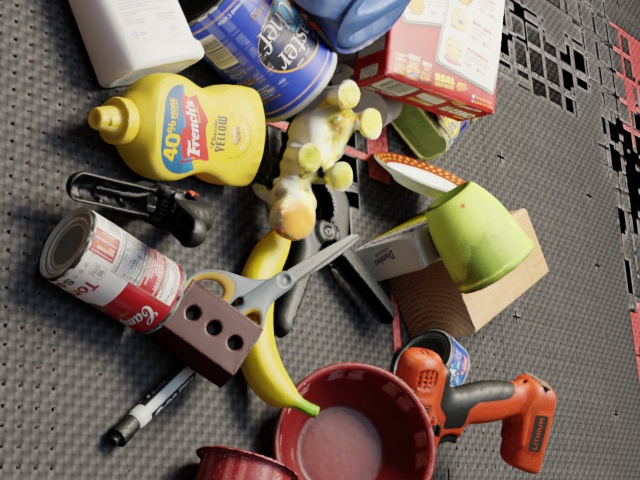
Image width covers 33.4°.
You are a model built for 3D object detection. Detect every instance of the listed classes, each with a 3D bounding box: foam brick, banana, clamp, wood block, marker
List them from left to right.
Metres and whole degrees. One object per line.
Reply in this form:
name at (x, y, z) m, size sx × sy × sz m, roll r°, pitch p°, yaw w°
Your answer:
marker at (-0.140, 0.137, 0.914) m, size 0.120 × 0.020 × 0.020 m, roll -43°, pitch 111°, yaw -48°
clamp at (-0.126, -0.024, 0.907) m, size 0.039 × 0.120 × 0.171 m, roll -63°, pitch 164°, yaw 10°
foam brick at (-0.097, 0.082, 0.926) m, size 0.078 × 0.051 × 0.053 m, roll 35°, pitch 63°, yaw -4°
banana at (-0.050, 0.077, 1.018) m, size 0.069 × 0.037 × 0.198 m, roll 2°, pitch 67°, yaw -26°
clamp at (-0.007, 0.001, 1.105) m, size 0.164 × 0.036 × 0.210 m, roll -12°, pitch 83°, yaw -45°
wood block at (0.181, 0.042, 1.275) m, size 0.205 × 0.090 × 0.091 m, roll -28°, pitch 98°, yaw -50°

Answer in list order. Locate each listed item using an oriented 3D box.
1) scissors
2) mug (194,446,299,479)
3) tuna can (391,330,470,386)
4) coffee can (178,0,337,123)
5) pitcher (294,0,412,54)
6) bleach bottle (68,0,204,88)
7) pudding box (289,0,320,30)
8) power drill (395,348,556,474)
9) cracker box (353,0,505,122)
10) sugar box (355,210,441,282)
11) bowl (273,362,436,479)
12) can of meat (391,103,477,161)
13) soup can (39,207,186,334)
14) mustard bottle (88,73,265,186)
scissors at (-0.054, 0.031, 1.001) m, size 0.096 × 0.016 × 0.201 m, roll 43°, pitch 62°, yaw -2°
mug at (-0.062, 0.230, 0.903) m, size 0.093 × 0.117 × 0.081 m, roll 47°, pitch 50°, yaw -47°
tuna can at (0.120, 0.141, 1.170) m, size 0.033 × 0.086 × 0.086 m, roll 43°, pitch 48°, yaw -30°
coffee can at (-0.065, -0.199, 1.053) m, size 0.140 × 0.103 × 0.102 m, roll 44°, pitch 48°, yaw -32°
pitcher at (-0.016, -0.313, 1.073) m, size 0.243 × 0.145 × 0.149 m, roll 47°, pitch -4°, yaw 13°
bleach bottle at (-0.194, -0.267, 0.956) m, size 0.102 × 0.068 × 0.251 m, roll -22°, pitch 93°, yaw -48°
pudding box at (0.000, -0.286, 1.177) m, size 0.090 × 0.039 × 0.113 m, roll 7°, pitch 64°, yaw -6°
power drill at (0.149, 0.207, 1.121) m, size 0.187 × 0.057 × 0.184 m, roll 5°, pitch 104°, yaw -25°
cracker box at (0.126, -0.258, 1.202) m, size 0.163 × 0.072 × 0.213 m, roll 13°, pitch 78°, yaw -34°
sugar box at (0.118, -0.003, 1.213) m, size 0.175 × 0.094 × 0.048 m, roll -24°, pitch 95°, yaw -51°
bowl at (0.028, 0.202, 1.032) m, size 0.162 × 0.055 × 0.162 m, roll 4°, pitch 73°, yaw -14°
can of meat at (0.132, -0.158, 1.302) m, size 0.102 × 0.058 × 0.083 m, roll 50°, pitch 46°, yaw -8°
soup can at (-0.170, 0.026, 0.879) m, size 0.102 × 0.069 × 0.068 m, roll 36°, pitch 52°, yaw -37°
mustard bottle at (-0.131, -0.101, 0.965) m, size 0.191 × 0.058 × 0.096 m, roll 1°, pitch 97°, yaw -52°
